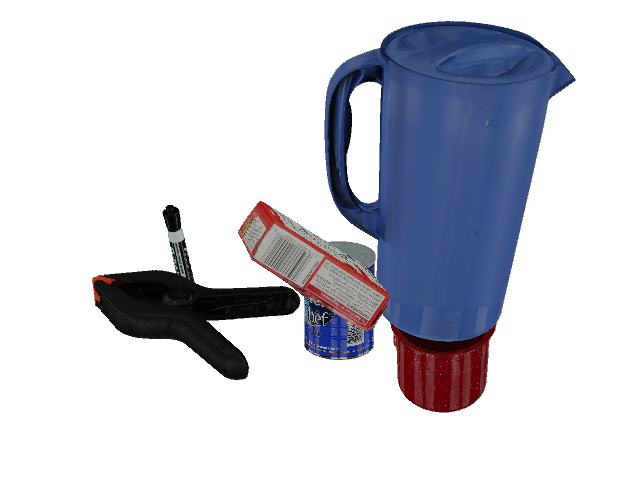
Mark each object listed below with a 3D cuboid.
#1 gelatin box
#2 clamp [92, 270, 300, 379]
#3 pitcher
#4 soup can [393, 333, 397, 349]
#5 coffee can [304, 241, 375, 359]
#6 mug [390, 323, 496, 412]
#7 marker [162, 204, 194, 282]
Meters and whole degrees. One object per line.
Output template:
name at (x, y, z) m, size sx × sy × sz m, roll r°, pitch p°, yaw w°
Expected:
gelatin box at (-0.005, 0.015, 0.665) m, size 0.089 × 0.030 × 0.073 m, roll 33°, pitch 5°, yaw -15°
clamp at (-0.104, 0.055, 0.883) m, size 0.172 × 0.039 × 0.120 m, roll 19°, pitch 27°, yaw 23°
pitcher at (0.095, -0.044, 0.854) m, size 0.149 × 0.243 × 0.144 m, roll 25°, pitch 36°, yaw 32°
soup can at (0.125, 0.085, 1.315) m, size 0.068 × 0.102 × 0.068 m, roll 2°, pitch 24°, yaw -1°
coffee can at (0.027, 0.084, 1.520) m, size 0.103 × 0.140 × 0.103 m, roll 0°, pitch 22°, yaw 0°
mug at (0.111, 0.092, 0.968) m, size 0.093 × 0.081 × 0.117 m, roll 1°, pitch 39°, yaw 6°
marker at (-0.159, 0.014, 1.205) m, size 0.020 × 0.121 × 0.020 m, roll -6°, pitch 30°, yaw 3°
